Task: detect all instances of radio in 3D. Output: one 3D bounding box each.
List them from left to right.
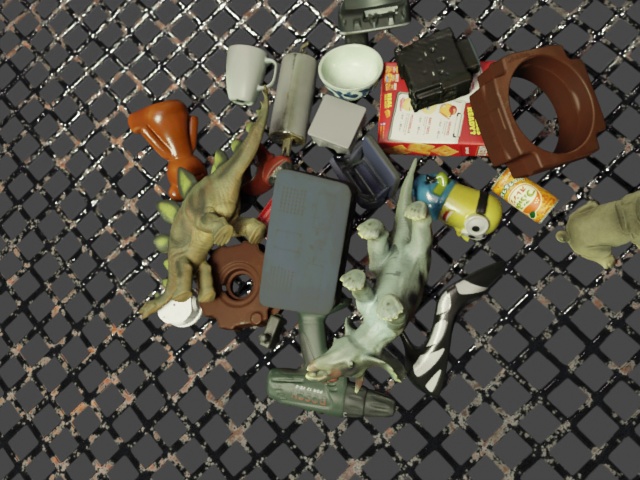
[{"bbox_3d":[-0.018,0.004,0.889,0.131,0.073,0.229,11,99,13],"label":"radio"}]

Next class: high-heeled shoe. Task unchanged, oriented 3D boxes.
[{"bbox_3d":[0.244,0.153,0.920,0.249,0.086,0.145,-35,78,7],"label":"high-heeled shoe"}]

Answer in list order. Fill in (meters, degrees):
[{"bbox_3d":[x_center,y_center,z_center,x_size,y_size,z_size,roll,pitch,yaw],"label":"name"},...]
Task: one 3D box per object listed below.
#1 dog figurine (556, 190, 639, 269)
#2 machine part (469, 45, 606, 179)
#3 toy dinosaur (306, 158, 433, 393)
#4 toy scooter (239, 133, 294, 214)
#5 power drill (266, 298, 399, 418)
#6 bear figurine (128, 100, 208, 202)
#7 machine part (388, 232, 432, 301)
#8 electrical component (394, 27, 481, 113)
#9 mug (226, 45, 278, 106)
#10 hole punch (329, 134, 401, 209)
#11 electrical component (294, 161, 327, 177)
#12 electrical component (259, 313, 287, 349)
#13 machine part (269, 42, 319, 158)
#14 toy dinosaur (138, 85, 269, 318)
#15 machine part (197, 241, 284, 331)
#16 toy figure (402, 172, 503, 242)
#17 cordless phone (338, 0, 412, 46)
[{"bbox_3d":[0.484,-0.032,0.853,0.172,0.190,0.121,-23,75,7],"label":"dog figurine"},{"bbox_3d":[0.371,-0.217,0.923,0.201,0.087,0.201,-18,87,-18],"label":"machine part"},{"bbox_3d":[0.123,0.069,0.889,0.131,0.192,0.405,15,58,25],"label":"toy dinosaur"},{"bbox_3d":[-0.138,-0.137,1.041,0.184,0.075,0.135,-26,70,22],"label":"toy scooter"},{"bbox_3d":[0.022,0.206,0.956,0.232,0.086,0.207,-2,85,10],"label":"power drill"},{"bbox_3d":[-0.289,-0.177,1.082,0.120,0.132,0.195,-26,107,-29],"label":"bear figurine"},{"bbox_3d":[0.165,0.049,0.976,0.084,0.039,0.139,-4,76,4],"label":"machine part"},{"bbox_3d":[0.211,-0.305,0.954,0.134,0.058,0.115,-20,77,5],"label":"electrical component"},{"bbox_3d":[-0.141,-0.329,1.093,0.110,0.081,0.107,10,91,7],"label":"mug"},{"bbox_3d":[0.080,-0.114,0.982,0.092,0.115,0.142,-35,76,-4],"label":"hole punch"},{"bbox_3d":[-0.026,-0.102,1.037,0.102,0.045,0.078,33,85,15],"label":"electrical component"},{"bbox_3d":[-0.084,0.163,0.969,0.021,0.094,0.063,20,84,16],"label":"electrical component"},{"bbox_3d":[-0.052,-0.276,1.062,0.079,0.079,0.243,6,80,12],"label":"machine part"},{"bbox_3d":[-0.197,-0.052,0.962,0.471,0.105,0.199,-51,58,10],"label":"toy dinosaur"},{"bbox_3d":[-0.149,0.086,1.018,0.179,0.056,0.179,-3,77,11],"label":"machine part"},{"bbox_3d":[0.238,-0.069,0.964,0.180,0.082,0.089,31,87,17],"label":"toy figure"},{"bbox_3d":[0.111,-0.399,1.065,0.147,0.088,0.184,-5,89,9],"label":"cordless phone"}]
